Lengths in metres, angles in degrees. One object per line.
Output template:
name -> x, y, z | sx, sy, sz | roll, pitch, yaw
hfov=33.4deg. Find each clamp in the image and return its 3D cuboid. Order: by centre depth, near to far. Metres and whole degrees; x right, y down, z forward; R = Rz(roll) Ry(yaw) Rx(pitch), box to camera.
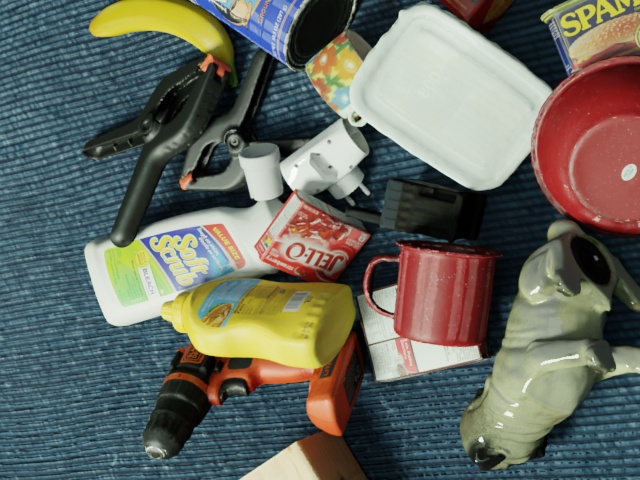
clamp -> -0.080, -0.113, 1.085 | 0.172, 0.039, 0.120 | -26, 82, 22
clamp -> -0.174, -0.114, 1.112 | 0.210, 0.036, 0.165 | -51, 45, 13

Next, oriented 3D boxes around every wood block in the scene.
wood block -> 0.019, 0.294, 1.016 | 0.090, 0.090, 0.206 | -37, 75, 22

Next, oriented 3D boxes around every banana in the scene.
banana -> -0.163, -0.223, 1.126 | 0.198, 0.037, 0.070 | 24, 101, 24

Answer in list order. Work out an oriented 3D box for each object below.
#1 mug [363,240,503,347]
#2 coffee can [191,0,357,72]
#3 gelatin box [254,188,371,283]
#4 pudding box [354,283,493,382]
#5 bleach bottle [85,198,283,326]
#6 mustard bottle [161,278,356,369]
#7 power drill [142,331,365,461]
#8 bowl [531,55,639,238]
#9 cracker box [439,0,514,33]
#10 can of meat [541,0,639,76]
mug -> 0.096, 0.045, 0.928 | 0.117, 0.093, 0.081 | 6, 95, 4
coffee can -> -0.049, -0.242, 1.031 | 0.140, 0.102, 0.103 | 37, 107, 21
gelatin box -> -0.007, 0.001, 1.025 | 0.073, 0.089, 0.030 | -53, 35, 16
pudding box -> 0.096, 0.080, 1.001 | 0.114, 0.039, 0.090 | -16, 81, 23
bleach bottle -> -0.118, 0.008, 1.096 | 0.251, 0.068, 0.102 | -21, 83, 24
mustard bottle -> -0.069, 0.074, 1.017 | 0.192, 0.096, 0.058 | 3, 125, 27
power drill -> -0.062, 0.141, 1.019 | 0.188, 0.184, 0.057 | 1, 129, 20
bowl -> 0.253, -0.066, 0.876 | 0.162, 0.055, 0.162 | 7, 115, 14
cracker box -> 0.152, -0.319, 0.946 | 0.164, 0.072, 0.214 | 46, 109, 18
can of meat -> 0.252, -0.172, 0.907 | 0.102, 0.057, 0.084 | -23, 84, 26
